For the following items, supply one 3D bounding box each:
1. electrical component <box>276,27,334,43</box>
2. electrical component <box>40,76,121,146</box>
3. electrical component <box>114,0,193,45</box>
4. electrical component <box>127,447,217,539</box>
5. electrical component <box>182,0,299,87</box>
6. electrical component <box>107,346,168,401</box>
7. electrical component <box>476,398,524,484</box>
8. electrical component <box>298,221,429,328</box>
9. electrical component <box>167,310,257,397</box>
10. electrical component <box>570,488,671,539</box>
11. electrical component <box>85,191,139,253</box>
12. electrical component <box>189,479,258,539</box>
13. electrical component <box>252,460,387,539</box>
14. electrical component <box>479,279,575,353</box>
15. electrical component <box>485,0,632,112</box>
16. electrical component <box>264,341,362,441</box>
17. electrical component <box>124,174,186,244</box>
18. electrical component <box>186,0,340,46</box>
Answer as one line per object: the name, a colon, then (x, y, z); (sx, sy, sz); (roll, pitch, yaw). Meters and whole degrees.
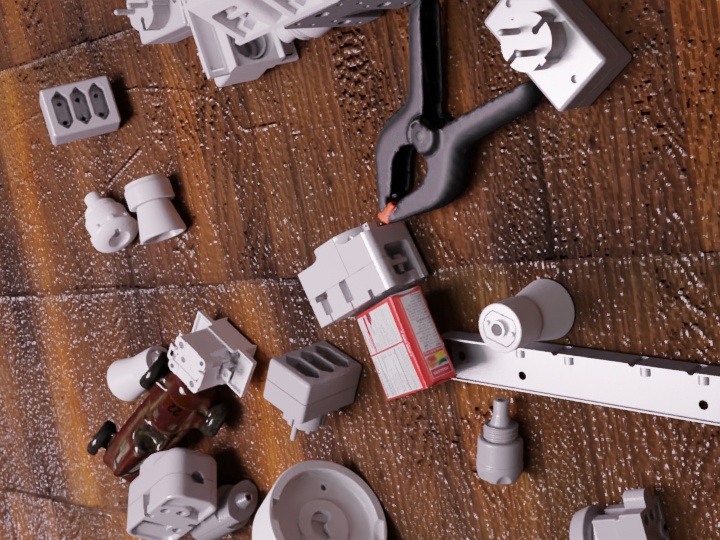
electrical component: (-0.041, -0.199, 0.836); (0.062, 0.043, 0.043); (-30, 81, 44)
electrical component: (-0.274, -0.151, 1.051); (0.077, 0.066, 0.047); (158, 94, -72)
electrical component: (-0.175, -0.225, 0.927); (0.066, 0.077, 0.047); (-10, 95, 43)
electrical component: (-0.178, 0.210, 1.019); (0.095, 0.054, 0.059); (-41, 40, 36)
electrical component: (-0.109, -0.217, 0.878); (0.063, 0.079, 0.121); (-23, 85, 65)
electrical component: (-0.217, 0.101, 1.078); (0.065, 0.044, 0.044); (-27, 82, 38)
electrical component: (0.104, 0.125, 0.796); (0.035, 0.035, 0.061); (10, 105, 40)
electrical component: (0.000, 0.000, 0.846); (0.089, 0.050, 0.055); (-32, 79, 42)
electrical component: (-0.136, 0.079, 0.982); (0.081, 0.064, 0.042); (39, 125, 28)
electrical component: (0.178, 0.184, 0.737); (0.055, 0.048, 0.066); (-15, 91, 36)
electrical component: (-0.253, -0.051, 1.068); (0.062, 0.048, 0.048); (52, 130, 28)
electrical component: (-0.128, 0.229, 1.027); (0.081, 0.043, 0.043); (-36, 77, 42)
electrical component: (-0.039, 0.222, 0.905); (0.108, 0.108, 0.060); (55, 137, 17)
electrical component: (0.113, 0.034, 0.742); (0.044, 0.065, 0.044); (13, 109, 40)
electrical component: (0.116, -0.146, 0.685); (0.083, 0.076, 0.047); (54, 130, 17)
electrical component: (-0.043, 0.109, 0.903); (0.047, 0.066, 0.076); (31, 120, 33)
electrical component: (-0.193, -0.057, 1.010); (0.045, 0.045, 0.055); (-24, 84, 43)
electrical component: (-0.059, -0.268, 0.763); (0.105, 0.060, 0.186); (-12, 63, 43)
